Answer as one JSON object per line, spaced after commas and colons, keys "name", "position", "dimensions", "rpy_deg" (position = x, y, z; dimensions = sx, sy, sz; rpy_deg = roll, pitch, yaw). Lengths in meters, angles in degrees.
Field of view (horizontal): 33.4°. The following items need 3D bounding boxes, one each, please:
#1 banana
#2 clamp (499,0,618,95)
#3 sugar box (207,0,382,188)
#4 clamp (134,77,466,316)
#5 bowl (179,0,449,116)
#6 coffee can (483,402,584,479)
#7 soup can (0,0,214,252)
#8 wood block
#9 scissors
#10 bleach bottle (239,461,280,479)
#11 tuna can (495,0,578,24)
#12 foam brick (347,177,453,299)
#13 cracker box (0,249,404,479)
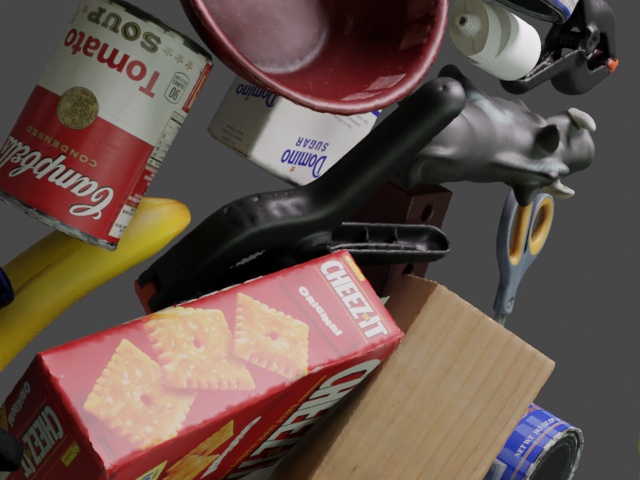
{"name": "banana", "position": [-0.143, 0.034, 0.536], "dimensions": [0.197, 0.037, 0.069], "rpy_deg": [-46, 162, -19]}
{"name": "clamp", "position": [0.191, -0.149, 0.833], "dimensions": [0.120, 0.039, 0.171], "rpy_deg": [-60, 147, 2]}
{"name": "sugar box", "position": [0.012, -0.116, 0.619], "dimensions": [0.176, 0.048, 0.093], "rpy_deg": [-58, 146, 2]}
{"name": "clamp", "position": [-0.004, 0.001, 0.630], "dimensions": [0.210, 0.036, 0.164], "rpy_deg": [-27, 148, -5]}
{"name": "bowl", "position": [-0.015, -0.132, 0.522], "dimensions": [0.161, 0.055, 0.162], "rpy_deg": [9, 74, -34]}
{"name": "coffee can", "position": [0.134, 0.169, 0.900], "dimensions": [0.102, 0.140, 0.103], "rpy_deg": [-32, 137, -36]}
{"name": "soup can", "position": [-0.101, -0.055, 0.492], "dimensions": [0.068, 0.069, 0.102], "rpy_deg": [29, 90, -56]}
{"name": "wood block", "position": [0.040, 0.132, 0.652], "dimensions": [0.206, 0.090, 0.091], "rpy_deg": [-56, -172, -3]}
{"name": "scissors", "position": [0.175, 0.043, 0.957], "dimensions": [0.096, 0.016, 0.202], "rpy_deg": [-27, 128, -46]}
{"name": "bleach bottle", "position": [-0.077, 0.224, 0.721], "dimensions": [0.250, 0.103, 0.068], "rpy_deg": [-57, 154, -17]}
{"name": "tuna can", "position": [0.130, -0.174, 0.693], "dimensions": [0.086, 0.086, 0.034], "rpy_deg": [18, 101, -56]}
{"name": "foam brick", "position": [0.048, -0.008, 0.738], "dimensions": [0.052, 0.051, 0.078], "rpy_deg": [-7, 120, -51]}
{"name": "cracker box", "position": [-0.077, 0.098, 0.576], "dimensions": [0.213, 0.072, 0.164], "rpy_deg": [-16, 156, -46]}
